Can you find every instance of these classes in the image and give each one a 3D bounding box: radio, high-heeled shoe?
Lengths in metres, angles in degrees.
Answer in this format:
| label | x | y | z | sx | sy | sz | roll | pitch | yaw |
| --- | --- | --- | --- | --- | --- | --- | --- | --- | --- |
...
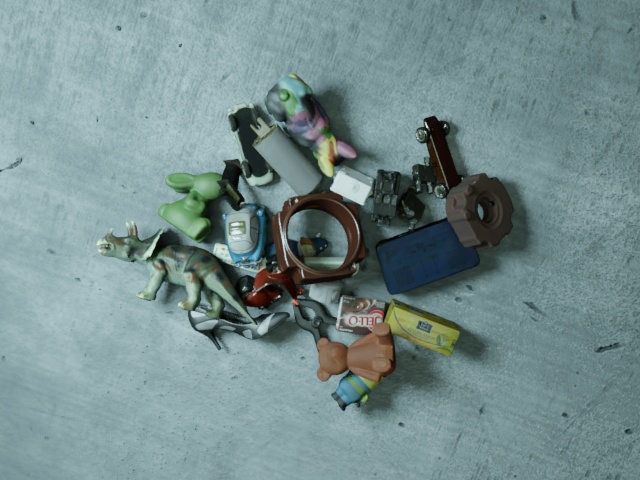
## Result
| label | x | y | z | sx | sy | sz | roll | pitch | yaw |
| --- | --- | --- | --- | --- | --- | --- | --- | --- | --- |
| radio | 0.253 | 0.034 | 1.297 | 0.230 | 0.073 | 0.131 | -21 | 95 | 5 |
| high-heeled shoe | -0.207 | 0.182 | 1.341 | 0.249 | 0.086 | 0.145 | -25 | 96 | 12 |

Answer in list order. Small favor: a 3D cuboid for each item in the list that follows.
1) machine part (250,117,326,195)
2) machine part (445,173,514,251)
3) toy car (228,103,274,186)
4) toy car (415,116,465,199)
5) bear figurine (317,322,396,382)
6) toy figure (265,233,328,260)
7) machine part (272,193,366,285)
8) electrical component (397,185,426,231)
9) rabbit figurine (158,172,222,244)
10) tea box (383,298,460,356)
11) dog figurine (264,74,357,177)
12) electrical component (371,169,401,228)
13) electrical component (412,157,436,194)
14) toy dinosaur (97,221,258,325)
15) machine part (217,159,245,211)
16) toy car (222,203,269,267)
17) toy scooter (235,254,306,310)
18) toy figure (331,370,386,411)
| label | x | y | z | sx | sy | sz | roll | pitch | yaw |
| --- | --- | --- | --- | --- | --- | --- | --- | --- | --- |
| machine part | -0.075 | -0.185 | 1.261 | 0.079 | 0.079 | 0.243 | -39 | 115 | 8 |
| machine part | 0.373 | -0.066 | 1.239 | 0.179 | 0.056 | 0.179 | 4 | 82 | -31 |
| toy car | -0.166 | -0.230 | 1.295 | 0.073 | 0.056 | 0.201 | -17 | 95 | -10 |
| toy car | 0.282 | -0.189 | 1.261 | 0.089 | 0.053 | 0.202 | -24 | 96 | -30 |
| bear figurine | 0.076 | 0.265 | 1.256 | 0.196 | 0.131 | 0.120 | -2 | 62 | 14 |
| toy figure | -0.056 | 0.025 | 1.326 | 0.155 | 0.058 | 0.064 | -9 | 142 | 5 |
| machine part | -0.003 | -0.004 | 1.253 | 0.201 | 0.087 | 0.201 | -6 | 77 | -19 |
| electrical component | 0.218 | -0.081 | 1.274 | 0.078 | 0.045 | 0.102 | 44 | 54 | -15 |
| rabbit figurine | -0.302 | -0.098 | 1.314 | 0.159 | 0.121 | 0.170 | 35 | 80 | 5 |
| tea box | 0.244 | 0.210 | 1.308 | 0.170 | 0.098 | 0.068 | 22 | 98 | 3 |
| dog figurine | -0.015 | -0.252 | 1.229 | 0.108 | 0.191 | 0.219 | -40 | 78 | 2 |
| electrical component | 0.154 | -0.097 | 1.263 | 0.058 | 0.115 | 0.134 | 7 | 98 | 7 |
| electrical component | 0.245 | -0.155 | 1.275 | 0.063 | 0.021 | 0.094 | 7 | 75 | -32 |
| toy dinosaur | -0.324 | 0.074 | 1.302 | 0.405 | 0.131 | 0.192 | 14 | 80 | 0 |
| machine part | -0.210 | -0.136 | 1.282 | 0.039 | 0.139 | 0.084 | -23 | 135 | 23 |
| toy car | -0.186 | -0.021 | 1.286 | 0.109 | 0.102 | 0.161 | -4 | 73 | 12 |
| toy scooter | -0.116 | 0.119 | 1.329 | 0.184 | 0.075 | 0.135 | -37 | 122 | 25 |
| toy figure | 0.110 | 0.342 | 1.324 | 0.180 | 0.089 | 0.082 | -40 | 97 | -12 |
